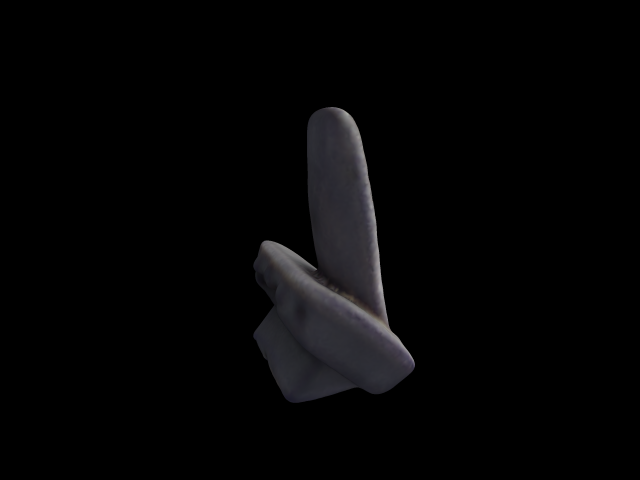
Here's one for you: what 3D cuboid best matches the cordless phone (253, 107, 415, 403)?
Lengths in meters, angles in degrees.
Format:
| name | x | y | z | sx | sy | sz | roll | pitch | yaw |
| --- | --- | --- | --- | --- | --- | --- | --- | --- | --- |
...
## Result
| name | x | y | z | sx | sy | sz | roll | pitch | yaw |
| --- | --- | --- | --- | --- | --- | --- | --- | --- | --- |
| cordless phone | 0.004 | 0.001 | 0.400 | 0.094 | 0.185 | 0.147 | -6 | 15 | -22 |
